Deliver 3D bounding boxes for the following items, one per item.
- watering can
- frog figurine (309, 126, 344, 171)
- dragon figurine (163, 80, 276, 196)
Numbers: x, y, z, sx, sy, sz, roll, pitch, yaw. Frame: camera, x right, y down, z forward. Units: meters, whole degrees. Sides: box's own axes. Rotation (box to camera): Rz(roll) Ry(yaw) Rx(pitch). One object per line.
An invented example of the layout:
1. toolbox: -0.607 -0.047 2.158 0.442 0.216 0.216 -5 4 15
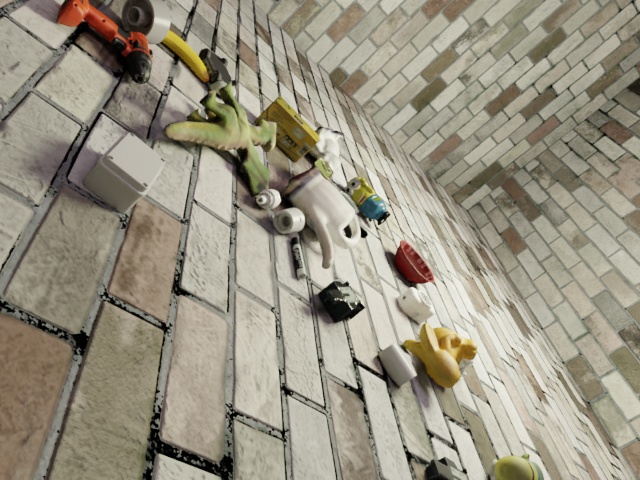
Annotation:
1. watering can: 0.004 -0.061 1.216 0.224 0.103 0.352 47 21 -1
2. frog figurine: 0.014 -0.275 1.662 0.136 0.122 0.161 22 69 -67
3. dragon figurine: -0.182 -0.204 1.121 0.240 0.121 0.419 52 28 -17
